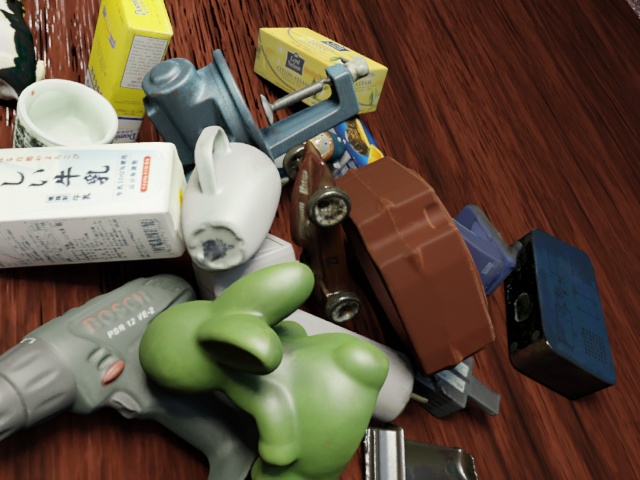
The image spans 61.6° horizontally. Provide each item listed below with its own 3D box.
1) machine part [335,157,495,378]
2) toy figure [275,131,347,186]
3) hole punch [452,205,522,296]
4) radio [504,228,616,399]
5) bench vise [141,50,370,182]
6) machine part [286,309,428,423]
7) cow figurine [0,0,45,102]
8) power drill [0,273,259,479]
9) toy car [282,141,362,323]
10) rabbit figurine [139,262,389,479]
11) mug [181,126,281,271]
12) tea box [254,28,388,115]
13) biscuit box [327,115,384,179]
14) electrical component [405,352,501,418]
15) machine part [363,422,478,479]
[{"bbox_3d":[0.093,0.023,0.568,0.201,0.087,0.201,63,0,-24],"label":"machine part"},{"bbox_3d":[-0.032,-0.103,0.667,0.154,0.058,0.064,-20,108,-19],"label":"toy figure"},{"bbox_3d":[0.171,0.025,0.689,0.092,0.142,0.116,0,46,-35],"label":"hole punch"},{"bbox_3d":[0.342,0.100,0.787,0.131,0.073,0.230,26,47,-15],"label":"radio"},{"bbox_3d":[-0.055,-0.106,0.547,0.241,0.223,0.129,-26,39,-1],"label":"bench vise"},{"bbox_3d":[0.006,0.122,0.542,0.243,0.079,0.079,26,49,-17],"label":"machine part"},{"bbox_3d":[-0.337,-0.219,0.561,0.098,0.068,0.167,11,57,-34],"label":"cow figurine"},{"bbox_3d":[-0.142,0.138,0.424,0.207,0.086,0.232,38,34,0],"label":"power drill"},{"bbox_3d":[-0.001,-0.002,0.523,0.053,0.201,0.089,-18,46,-7],"label":"toy car"},{"bbox_3d":[-0.049,0.096,0.384,0.170,0.159,0.121,22,45,-3],"label":"rabbit figurine"},{"bbox_3d":[-0.078,-0.033,0.448,0.081,0.109,0.107,-4,36,4],"label":"mug"},{"bbox_3d":[-0.003,-0.238,0.754,0.170,0.068,0.098,36,39,30],"label":"tea box"},{"bbox_3d":[0.061,-0.083,0.735,0.063,0.059,0.203,-16,69,-40],"label":"biscuit box"},{"bbox_3d":[0.150,0.164,0.629,0.119,0.047,0.075,34,47,-10],"label":"electrical component"},{"bbox_3d":[0.103,0.233,0.556,0.139,0.039,0.084,17,52,-22],"label":"machine part"}]
